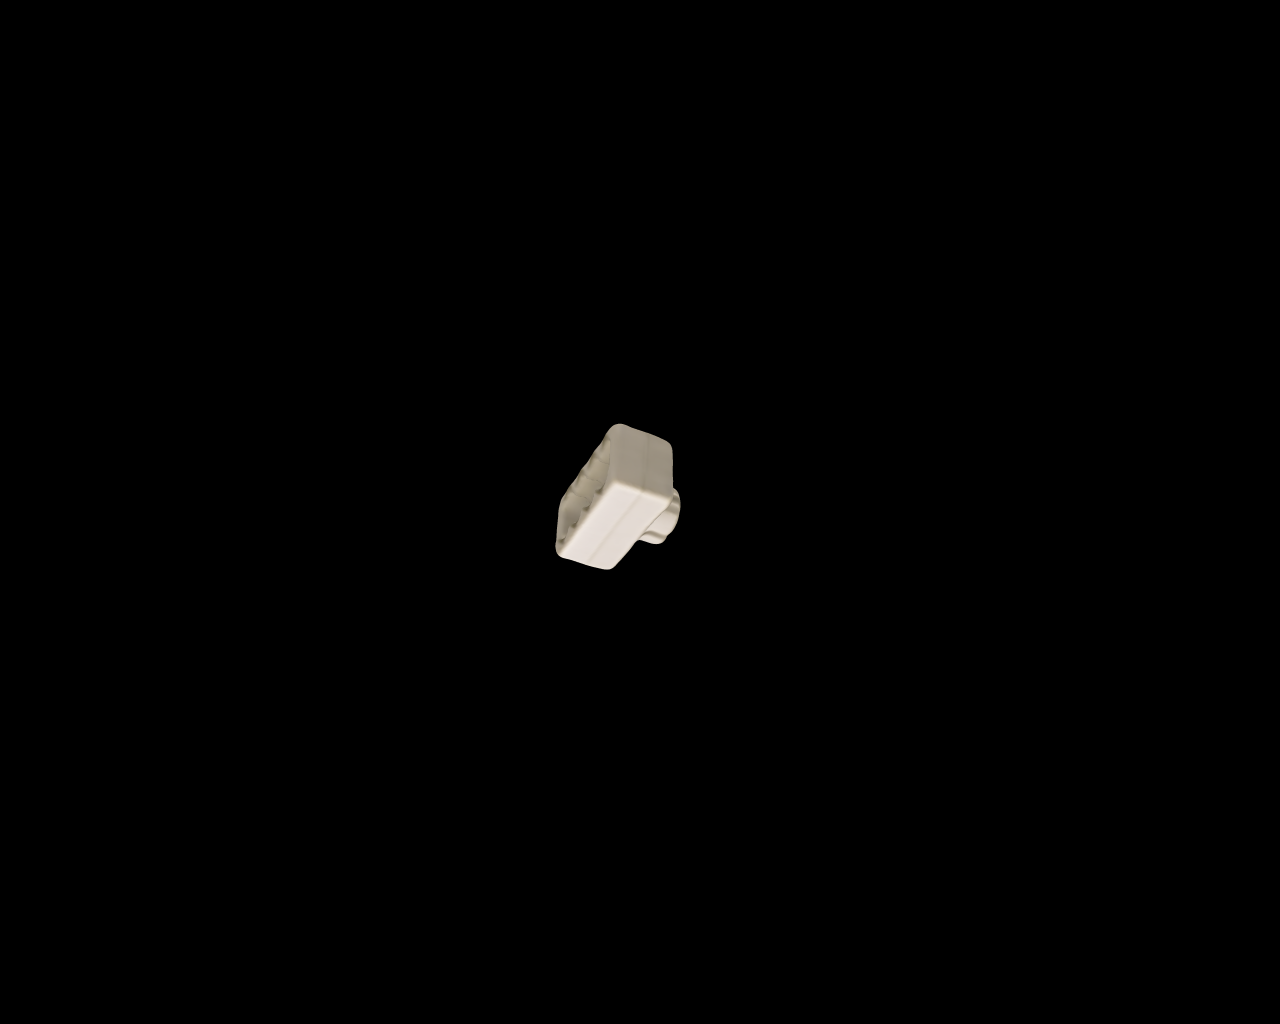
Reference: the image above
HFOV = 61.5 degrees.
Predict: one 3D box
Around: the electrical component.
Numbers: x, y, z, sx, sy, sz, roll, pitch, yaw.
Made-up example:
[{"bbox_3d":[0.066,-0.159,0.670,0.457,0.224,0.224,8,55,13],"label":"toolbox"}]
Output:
[{"bbox_3d":[0.001,-0.003,0.650,0.076,0.047,0.083,17,-41,-21],"label":"electrical component"}]
